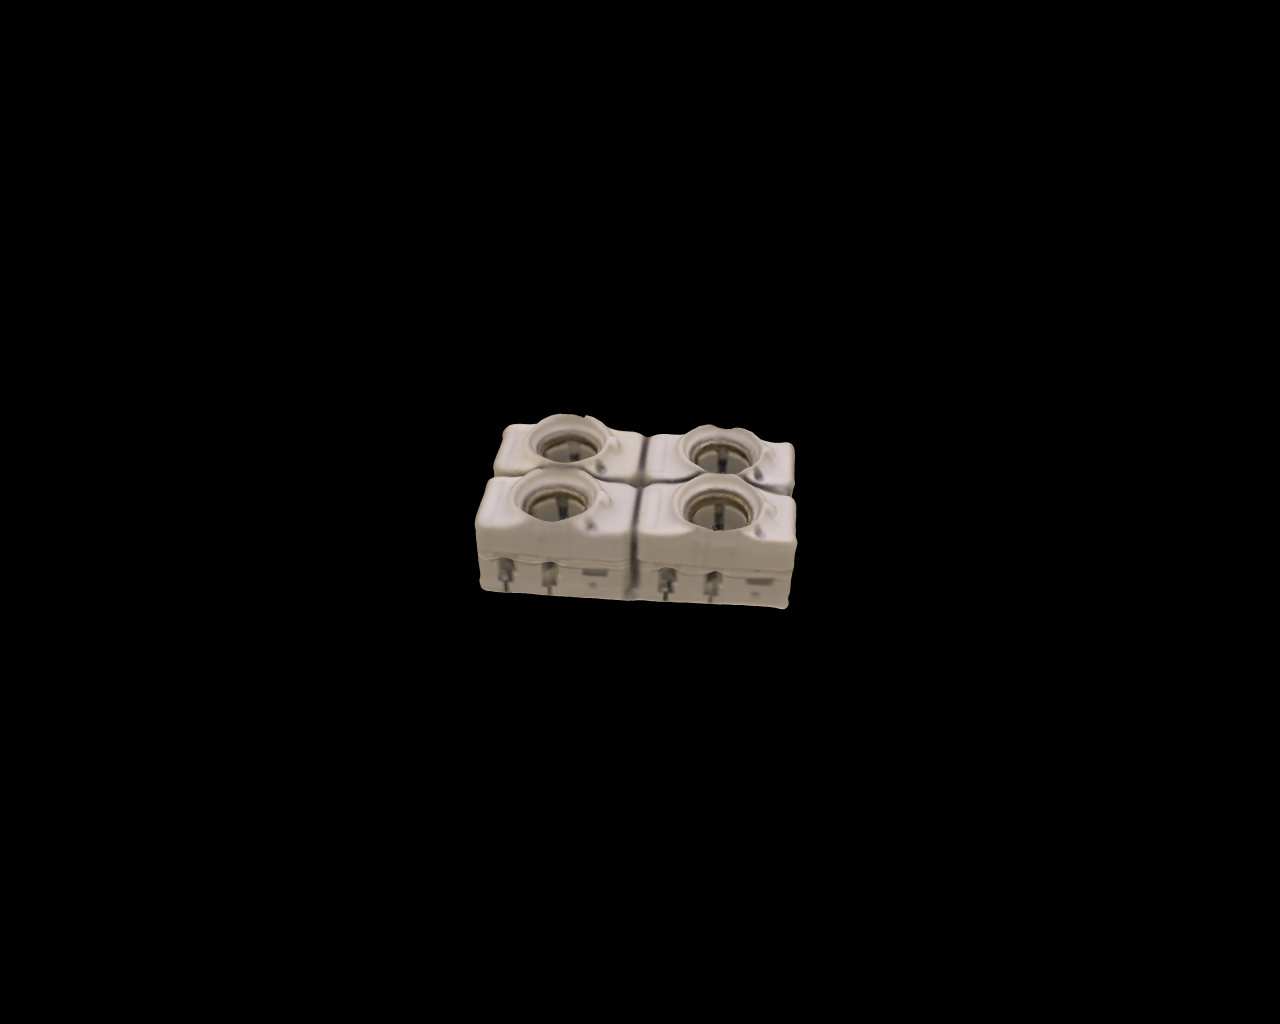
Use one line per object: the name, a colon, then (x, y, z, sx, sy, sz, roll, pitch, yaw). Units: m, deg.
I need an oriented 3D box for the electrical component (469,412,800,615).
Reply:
electrical component: (0.001, -0.003, 0.650, 0.186, 0.060, 0.106, 4, 40, 4)
